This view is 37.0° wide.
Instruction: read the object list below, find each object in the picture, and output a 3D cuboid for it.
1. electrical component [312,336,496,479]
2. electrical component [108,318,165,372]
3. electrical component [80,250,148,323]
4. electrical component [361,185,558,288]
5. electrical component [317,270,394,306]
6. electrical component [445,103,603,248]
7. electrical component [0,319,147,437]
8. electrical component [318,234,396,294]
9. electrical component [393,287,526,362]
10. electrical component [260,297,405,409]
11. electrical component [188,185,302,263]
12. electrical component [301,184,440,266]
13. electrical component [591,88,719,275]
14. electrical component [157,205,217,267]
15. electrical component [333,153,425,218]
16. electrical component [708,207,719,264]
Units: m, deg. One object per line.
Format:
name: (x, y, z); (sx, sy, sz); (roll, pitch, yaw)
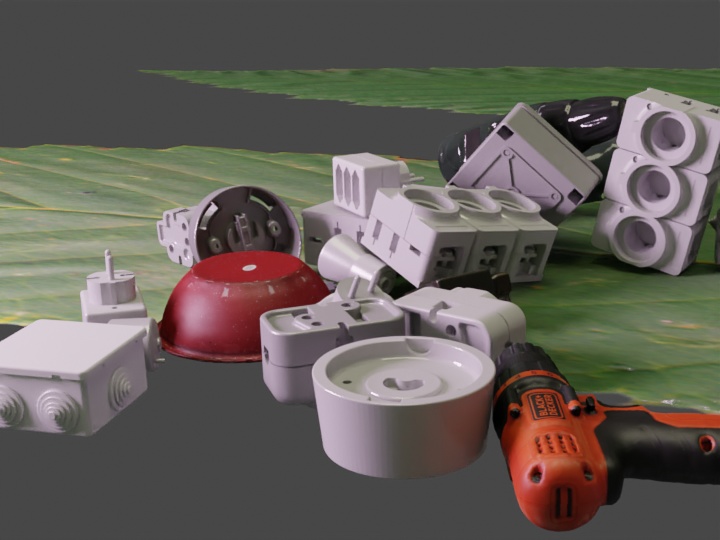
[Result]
electrical component: (0.027, 0.086, 0.641); (0.108, 0.060, 0.108); (-2, 17, 0)
electrical component: (-0.184, 0.057, 0.800); (0.078, 0.040, 0.040); (-2, 17, 0)
electrical component: (-0.196, 0.023, 0.851); (0.047, 0.076, 0.066); (-6, 17, -16)
electrical component: (0.091, -0.035, 0.963); (0.150, 0.061, 0.089); (-3, 29, -37)
electrical component: (-0.005, 0.032, 0.801); (0.077, 0.079, 0.044); (-15, 49, -38)
electrical component: (0.158, -0.086, 1.046); (0.109, 0.108, 0.056); (42, 43, 1)
electrical component: (-0.202, 0.073, 0.732); (0.100, 0.048, 0.099); (3, 17, 16)
electrical component: (0.000, 0.000, 0.959); (0.044, 0.044, 0.065); (-17, 36, -42)
electrical component: (0.070, 0.047, 0.779); (0.095, 0.053, 0.059); (11, 21, 37)
electrical component: (-0.018, 0.058, 0.742); (0.095, 0.059, 0.054); (-7, 17, -18)
electrical component: (-0.108, -0.029, 0.990); (0.099, 0.099, 0.064); (-9, 12, -22)
electrical component: (0.024, -0.039, 1.063); (0.089, 0.061, 0.150); (10, 20, 35)
electrical component: (0.280, -0.082, 0.998); (0.089, 0.150, 0.062); (23, 27, 27)
electrical component: (-0.160, -0.038, 1.089); (0.057, 0.058, 0.078); (-19, 23, -37)
electrical component: (0.023, -0.083, 1.011); (0.077, 0.047, 0.066); (-10, 18, -25)
electrical component: (0.371, -0.031, 0.997); (0.096, 0.061, 0.062); (9, 20, 32)
